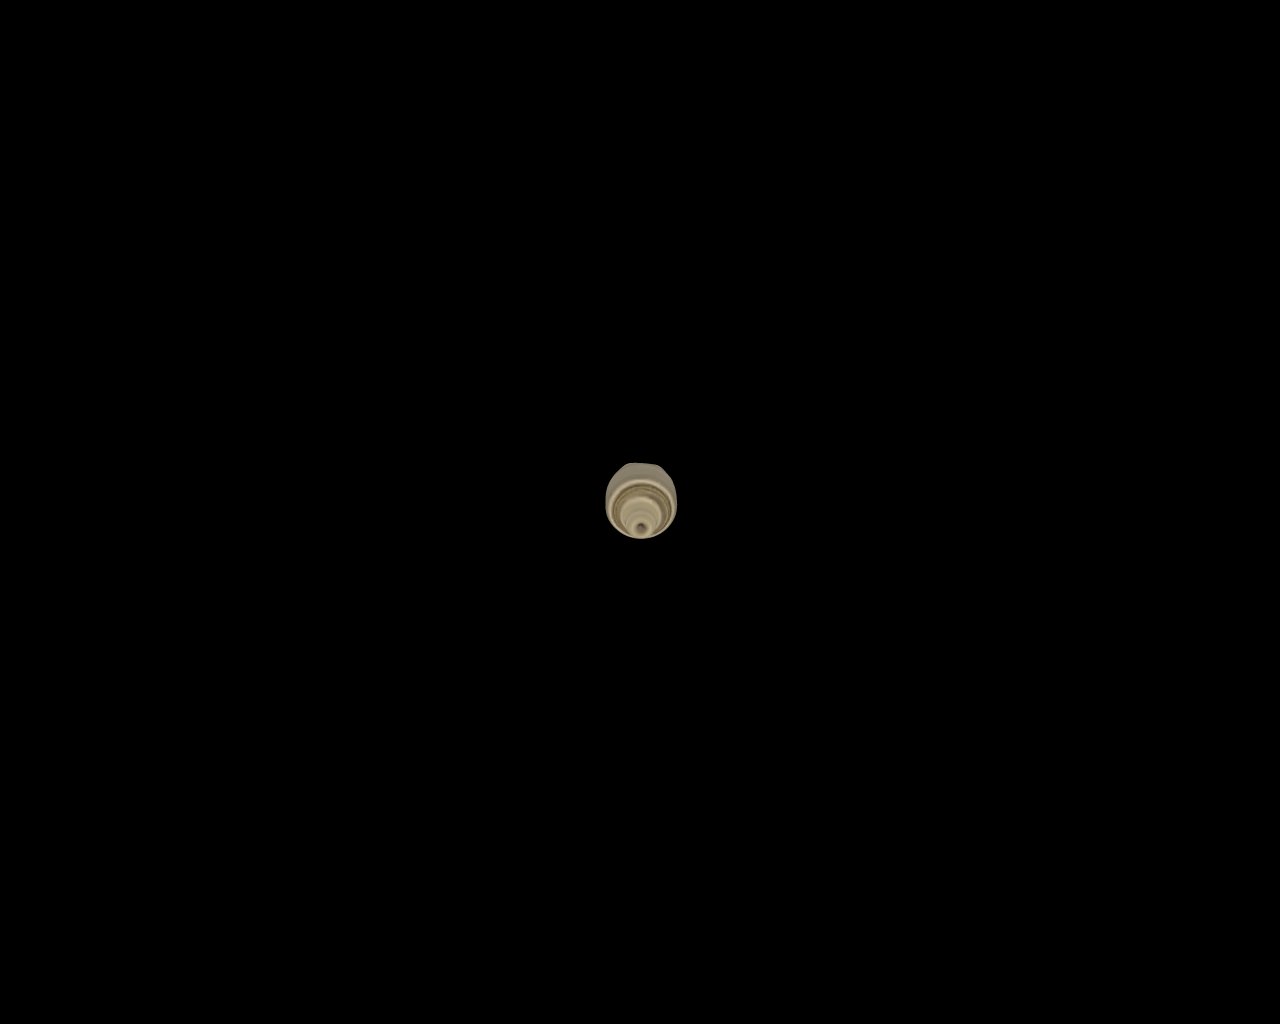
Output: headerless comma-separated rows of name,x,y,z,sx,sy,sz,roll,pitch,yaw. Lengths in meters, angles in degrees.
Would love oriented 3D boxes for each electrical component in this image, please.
electrical component,0.001,-0.003,0.650,0.043,0.043,0.062,0,24,0
